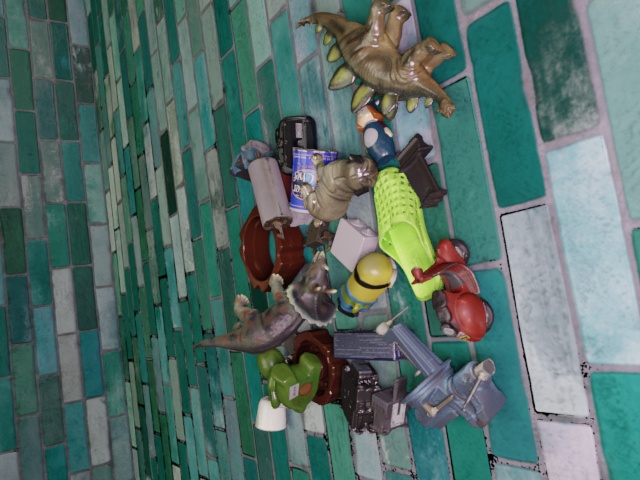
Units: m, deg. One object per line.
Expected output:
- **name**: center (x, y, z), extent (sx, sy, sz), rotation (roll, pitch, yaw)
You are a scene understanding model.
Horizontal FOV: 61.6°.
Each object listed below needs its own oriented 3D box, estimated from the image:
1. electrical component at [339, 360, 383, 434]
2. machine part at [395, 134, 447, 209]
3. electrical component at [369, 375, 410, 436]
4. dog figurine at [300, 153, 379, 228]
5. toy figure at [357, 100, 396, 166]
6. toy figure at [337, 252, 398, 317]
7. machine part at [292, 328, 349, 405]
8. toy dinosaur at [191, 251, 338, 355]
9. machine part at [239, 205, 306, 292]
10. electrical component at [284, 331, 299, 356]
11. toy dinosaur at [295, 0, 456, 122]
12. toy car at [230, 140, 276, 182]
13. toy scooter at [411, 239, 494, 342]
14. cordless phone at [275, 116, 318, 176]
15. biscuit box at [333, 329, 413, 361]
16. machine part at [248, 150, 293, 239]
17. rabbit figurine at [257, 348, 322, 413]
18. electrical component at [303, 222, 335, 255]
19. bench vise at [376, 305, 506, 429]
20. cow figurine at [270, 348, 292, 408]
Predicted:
- **electrical component**: center (0.086, 0.327, 1.149), extent (0.115, 0.058, 0.134), rotation (-145, 57, -70)
- **machine part**: center (0.189, -0.126, 1.007), extent (0.084, 0.039, 0.139), rotation (-41, 59, 42)
- **electrical component**: center (0.144, 0.325, 1.081), extent (0.048, 0.075, 0.119), rotation (18, 111, 51)
- **dog figurine**: center (0.042, -0.095, 1.100), extent (0.191, 0.121, 0.172), rotation (-144, 55, -67)
- **toy figure**: center (0.110, -0.227, 1.094), extent (0.064, 0.057, 0.154), rotation (-23, 68, 12)
- **toy figure**: center (0.091, 0.097, 1.119), extent (0.180, 0.089, 0.082), rotation (-49, 63, 42)
- **machine part**: center (0.000, 0.303, 1.295), extent (0.180, 0.056, 0.179), rotation (10, 102, 53)
- **toy dinosaur**: center (-0.117, 0.194, 1.265), extent (0.405, 0.131, 0.192), rotation (-39, 29, 0)
- **machine part**: center (-0.127, 0.020, 1.418), extent (0.201, 0.087, 0.201), rotation (-55, 53, 42)
- **electrical component**: center (-0.070, 0.268, 1.416), extent (0.094, 0.021, 0.063), rotation (52, 132, 38)
- **toy dinosaur**: center (0.098, -0.352, 1.024), extent (0.198, 0.105, 0.472), rotation (-55, 51, 27)
- **toy car**: center (-0.179, -0.218, 1.468), extent (0.162, 0.109, 0.103), rotation (-9, 64, 65)
- **toy scooter**: center (0.216, 0.088, 0.907), extent (0.075, 0.135, 0.184), rotation (-29, 71, 50)
- **cordless phone**: center (-0.080, -0.231, 1.352), extent (0.184, 0.089, 0.146), rotation (-173, 81, -65)
- **biscuit box**: center (0.108, 0.219, 1.128), extent (0.203, 0.059, 0.062), rotation (-14, 75, 54)
- **machine part**: center (-0.121, -0.113, 1.311), extent (0.079, 0.079, 0.243), rotation (-42, 58, 48)
- **rabbit figurine**: center (-0.082, 0.318, 1.276), extent (0.170, 0.121, 0.158), rotation (30, 135, 45)
- **electrical component**: center (-0.002, -0.005, 1.281), extent (0.102, 0.045, 0.078), rotation (-29, 41, 49)
- **bench vise**: center (0.195, 0.228, 0.945), extent (0.241, 0.129, 0.223), rotation (48, 152, 17)
- **cow figurine**: center (-0.086, 0.356, 1.402), extent (0.068, 0.098, 0.167), rotation (115, 154, -42)
